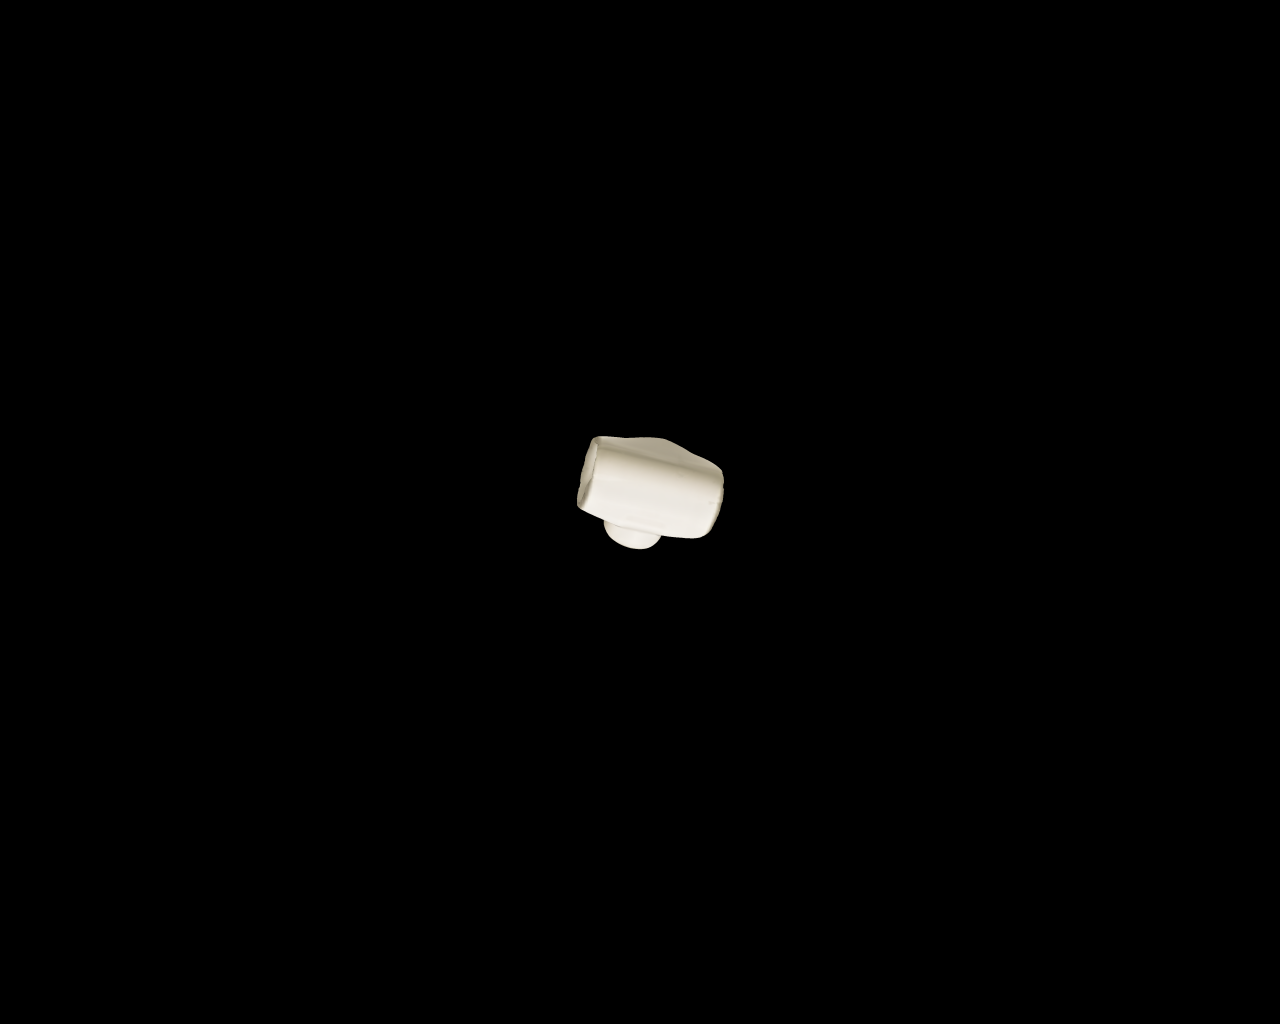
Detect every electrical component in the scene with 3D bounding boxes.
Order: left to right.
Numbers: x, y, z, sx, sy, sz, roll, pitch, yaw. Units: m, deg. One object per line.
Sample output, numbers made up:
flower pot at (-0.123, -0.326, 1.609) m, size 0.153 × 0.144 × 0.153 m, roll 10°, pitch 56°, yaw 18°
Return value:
electrical component at (0.001, -0.003, 0.650) m, size 0.077 × 0.043 × 0.079 m, roll 13°, pitch -47°, yaw -12°
